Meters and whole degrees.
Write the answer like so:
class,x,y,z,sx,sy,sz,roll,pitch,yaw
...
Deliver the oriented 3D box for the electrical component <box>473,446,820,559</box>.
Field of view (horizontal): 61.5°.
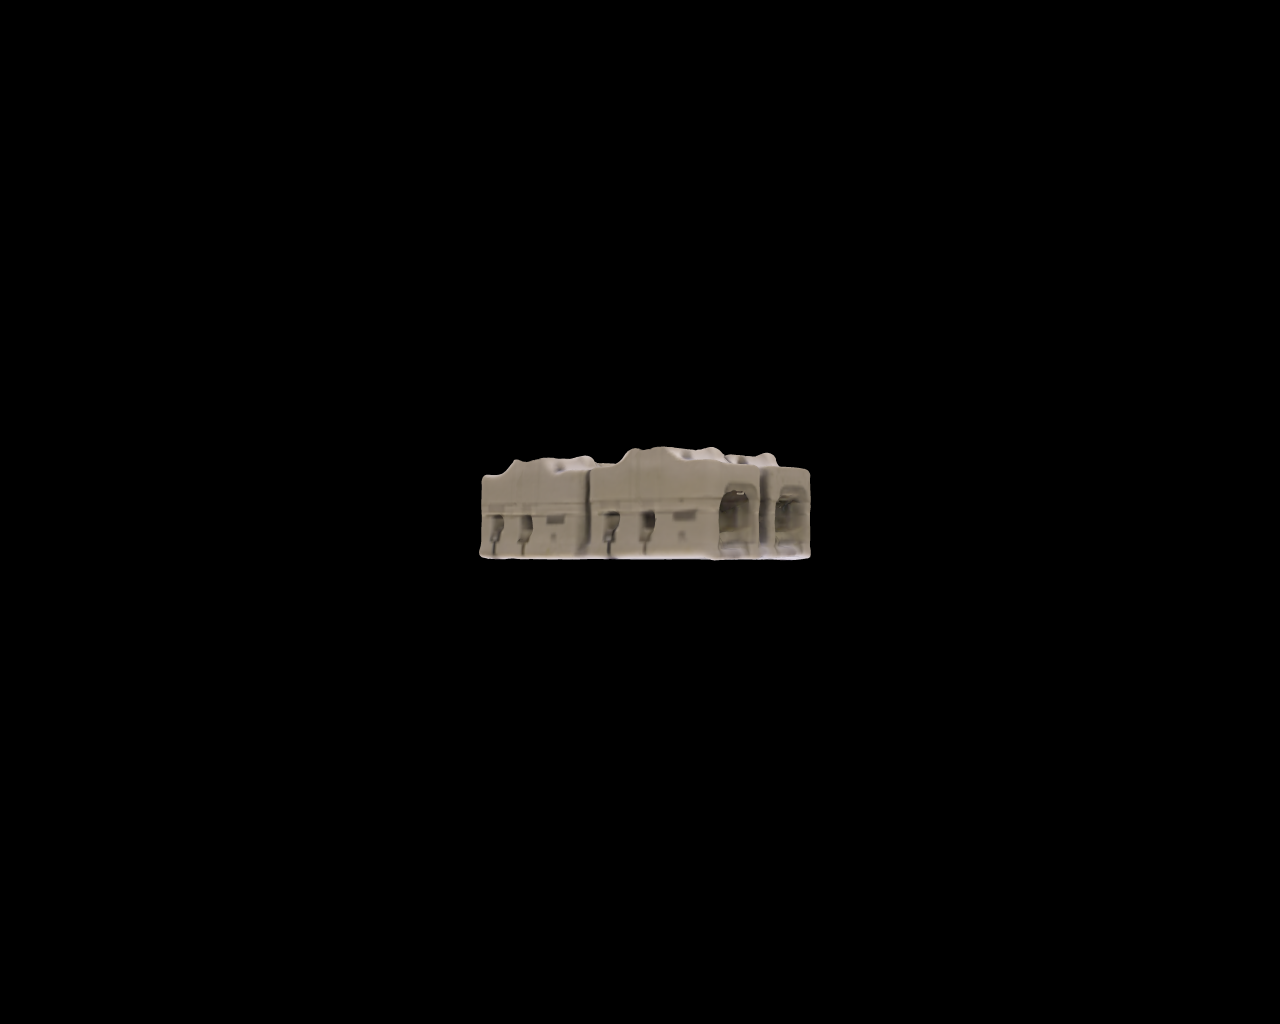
class,x,y,z,sx,sy,sz,roll,pitch,yaw
electrical component,0.001,-0.003,0.650,0.186,0.060,0.105,-2,-2,40
